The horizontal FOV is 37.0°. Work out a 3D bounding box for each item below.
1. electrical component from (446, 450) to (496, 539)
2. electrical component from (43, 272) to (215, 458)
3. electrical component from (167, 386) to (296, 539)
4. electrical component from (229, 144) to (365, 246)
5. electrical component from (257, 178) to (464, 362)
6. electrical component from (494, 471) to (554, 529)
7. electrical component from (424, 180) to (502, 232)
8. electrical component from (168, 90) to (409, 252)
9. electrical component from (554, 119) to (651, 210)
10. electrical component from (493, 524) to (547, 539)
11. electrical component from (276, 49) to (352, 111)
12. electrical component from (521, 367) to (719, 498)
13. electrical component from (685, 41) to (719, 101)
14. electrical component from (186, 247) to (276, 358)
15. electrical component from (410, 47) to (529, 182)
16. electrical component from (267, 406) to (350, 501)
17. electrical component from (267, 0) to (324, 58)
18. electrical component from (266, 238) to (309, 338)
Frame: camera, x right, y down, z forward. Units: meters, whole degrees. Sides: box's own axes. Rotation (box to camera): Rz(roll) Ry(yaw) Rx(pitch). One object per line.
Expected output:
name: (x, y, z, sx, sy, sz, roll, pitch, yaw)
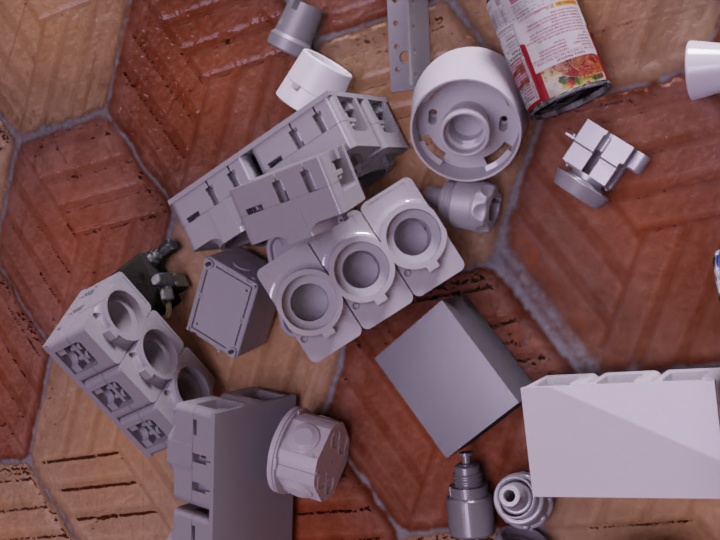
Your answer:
electrical component: (0.094, 0.195, 0.924, 0.040, 0.040, 0.078, -4, 93, 28)
electrical component: (-0.210, 0.088, 1.013, 0.062, 0.089, 0.150, -25, 115, 27)
electrical component: (-0.119, 0.210, 0.998, 0.060, 0.105, 0.186, 7, 98, 38)
electrical component: (-0.048, -0.055, 0.852, 0.089, 0.050, 0.055, -18, 100, 25)
electrical component: (0.000, 0.000, 0.899, 0.150, 0.062, 0.089, -32, 91, -3)
electrical component: (0.131, 0.189, 0.888, 0.048, 0.062, 0.048, -6, 73, 21)
electrical component: (0.085, -0.057, 0.905, 0.062, 0.043, 0.043, 14, 101, 27)
electrical component: (-0.060, -0.080, 0.944, 0.186, 0.105, 0.060, -30, 81, 27)
electrical component: (0.185, -0.082, 0.848, 0.066, 0.048, 0.055, 37, 103, 20)
electrical component: (0.133, 0.249, 0.907, 0.066, 0.048, 0.055, 18, 111, 26)
electrical component: (-0.039, -0.164, 0.956, 0.055, 0.055, 0.047, 37, 106, 20)
electrical component: (0.212, 0.127, 0.843, 0.150, 0.062, 0.089, -6, 92, 28)
electrical component: (0.272, -0.150, 0.795, 0.055, 0.045, 0.045, -1, 94, 27)
electrical component: (-0.116, 0.034, 1.014, 0.062, 0.061, 0.096, 29, 116, 21)
electrical component: (0.089, -0.125, 0.881, 0.099, 0.064, 0.099, 5, 121, 9)
electrical component: (-0.047, 0.168, 0.976, 0.051, 0.080, 0.080, 12, 100, 22)
electrical component: (-0.057, -0.217, 0.968, 0.040, 0.040, 0.046, 31, 103, 22)
electrical component: (-0.041, 0.009, 0.968, 0.054, 0.059, 0.095, -11, 89, 28)
